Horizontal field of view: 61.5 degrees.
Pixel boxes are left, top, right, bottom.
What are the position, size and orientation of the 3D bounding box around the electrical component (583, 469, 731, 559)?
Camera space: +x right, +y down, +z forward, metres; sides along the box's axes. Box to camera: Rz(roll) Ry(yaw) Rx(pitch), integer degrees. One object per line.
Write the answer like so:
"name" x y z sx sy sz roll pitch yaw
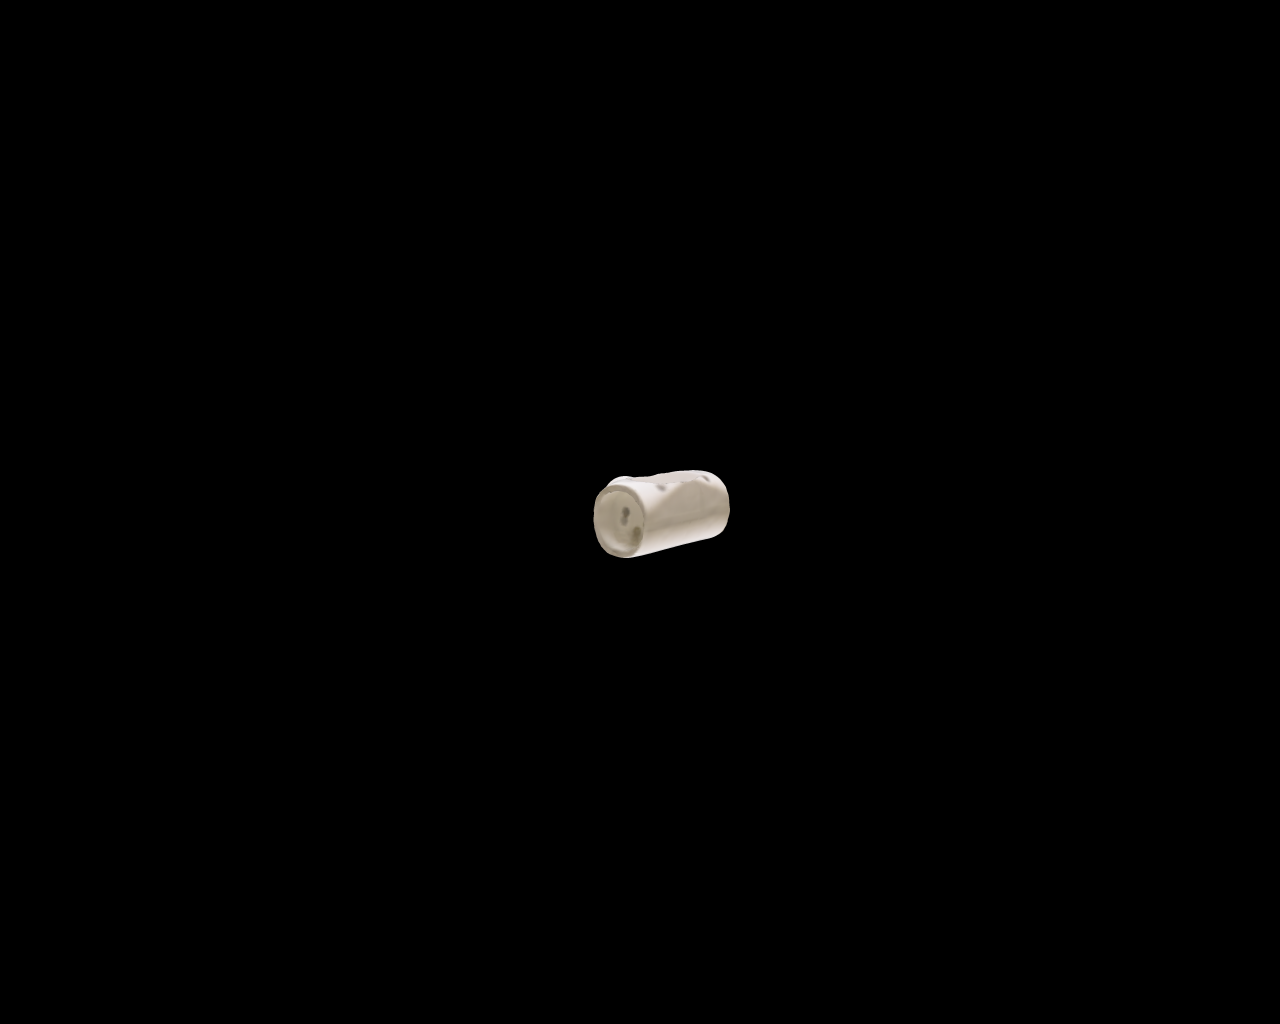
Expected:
"electrical component" 0.001 -0.003 0.650 0.079 0.044 0.077 10 15 42
